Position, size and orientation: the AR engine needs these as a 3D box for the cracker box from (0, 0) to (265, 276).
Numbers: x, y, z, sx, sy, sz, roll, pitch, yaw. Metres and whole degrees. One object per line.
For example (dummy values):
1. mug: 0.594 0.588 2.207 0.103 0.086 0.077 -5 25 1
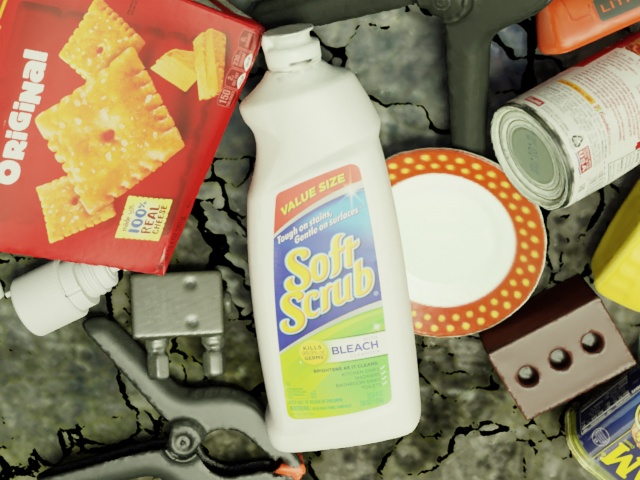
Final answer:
1. cracker box: -0.152 -0.077 0.567 0.213 0.072 0.164 11 110 -43

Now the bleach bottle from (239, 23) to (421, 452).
1. bleach bottle: -0.004 0.001 0.627 0.102 0.068 0.251 -8 113 6

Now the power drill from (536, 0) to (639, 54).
1. power drill: 0.127 -0.203 0.590 0.184 0.057 0.187 -22 104 6

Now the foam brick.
1. foam brick: 0.146 0.066 0.668 0.078 0.051 0.053 -30 103 9

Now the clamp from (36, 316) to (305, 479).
1. clamp: -0.098 0.135 0.696 0.171 0.039 0.120 26 101 -4

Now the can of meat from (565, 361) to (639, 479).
1. can of meat: 0.221 0.124 0.670 0.102 0.057 0.084 39 118 -9

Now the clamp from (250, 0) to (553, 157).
1. clamp: 0.075 -0.129 0.581 0.164 0.036 0.210 37 135 -14

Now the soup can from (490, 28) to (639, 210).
1. soup can: 0.157 -0.068 0.603 0.102 0.069 0.068 -29 105 -17

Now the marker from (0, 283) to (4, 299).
1. marker: -0.224 -0.018 0.667 0.020 0.020 0.121 -12 105 4

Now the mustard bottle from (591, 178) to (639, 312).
1. mustard bottle: 0.266 0.026 0.630 0.191 0.058 0.096 25 116 -4
